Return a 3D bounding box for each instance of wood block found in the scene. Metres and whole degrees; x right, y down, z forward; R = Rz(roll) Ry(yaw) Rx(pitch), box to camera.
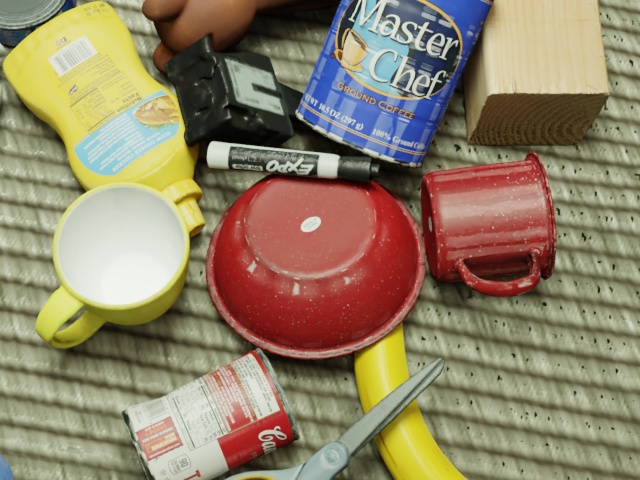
[{"bbox_3d":[0.160,-0.185,0.831,0.091,0.090,0.206,0,70,-3],"label":"wood block"}]

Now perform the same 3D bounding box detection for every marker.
[{"bbox_3d":[-0.018,-0.054,0.741,0.121,0.020,0.020,6,69,11],"label":"marker"}]

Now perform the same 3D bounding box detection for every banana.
[{"bbox_3d":[0.065,0.124,0.743,0.069,0.037,0.198,-19,73,-33],"label":"banana"}]

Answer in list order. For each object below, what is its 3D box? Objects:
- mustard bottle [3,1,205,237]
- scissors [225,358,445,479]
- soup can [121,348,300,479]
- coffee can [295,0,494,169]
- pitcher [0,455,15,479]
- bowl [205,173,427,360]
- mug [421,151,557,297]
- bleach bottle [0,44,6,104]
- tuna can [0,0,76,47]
[{"bbox_3d":[-0.145,-0.080,0.790,0.096,0.058,0.192,-35,76,-11],"label":"mustard bottle"},{"bbox_3d":[0.011,0.162,0.687,0.201,0.016,0.096,-26,69,-1],"label":"scissors"},{"bbox_3d":[-0.073,0.124,0.715,0.102,0.068,0.068,-23,73,-11],"label":"soup can"},{"bbox_3d":[0.055,-0.136,0.767,0.103,0.102,0.140,24,105,5],"label":"coffee can"},{"bbox_3d":[-0.304,0.182,0.647,0.243,0.145,0.149,21,51,7],"label":"pitcher"},{"bbox_3d":[-0.005,0.001,0.753,0.162,0.055,0.162,-2,58,3],"label":"bowl"},{"bbox_3d":[0.119,-0.004,0.759,0.081,0.093,0.117,-7,47,-1],"label":"mug"},{"bbox_3d":[-0.317,-0.053,0.769,0.102,0.068,0.250,26,68,10],"label":"bleach bottle"},{"bbox_3d":[-0.236,-0.195,0.839,0.086,0.034,0.086,1,70,-3],"label":"tuna can"}]
